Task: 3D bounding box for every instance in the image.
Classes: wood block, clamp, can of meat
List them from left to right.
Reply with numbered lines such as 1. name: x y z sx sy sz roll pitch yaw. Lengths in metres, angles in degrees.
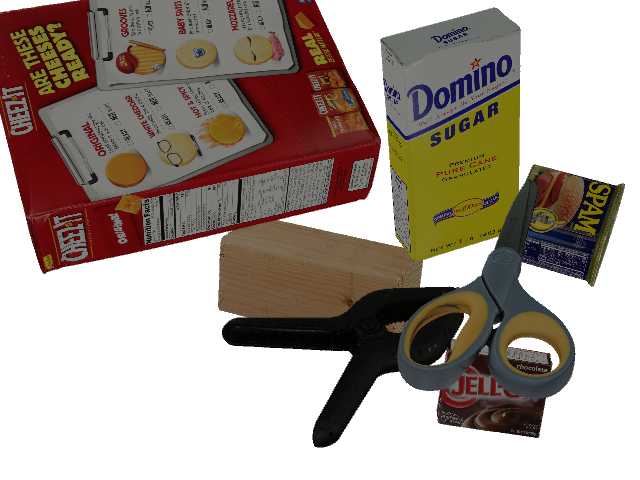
1. wood block: -0.001 0.046 1.180 0.206 0.091 0.090 13 24 19
2. clamp: 0.041 0.092 0.901 0.209 0.036 0.165 -15 38 -19
3. can of meat: 0.218 -0.017 0.956 0.084 0.057 0.102 17 47 17

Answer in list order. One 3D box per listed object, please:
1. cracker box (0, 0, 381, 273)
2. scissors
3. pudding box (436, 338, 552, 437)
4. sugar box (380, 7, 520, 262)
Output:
1. cracker box: -0.090 -0.082 0.677 0.213 0.164 0.072 -14 -32 -14
2. scissors: 0.114 0.024 0.582 0.096 0.016 0.201 19 40 29
3. pudding box: 0.188 0.159 1.156 0.113 0.090 0.039 7 22 4
4. sugar box: 0.099 -0.074 0.787 0.093 0.176 0.048 -18 41 -11
